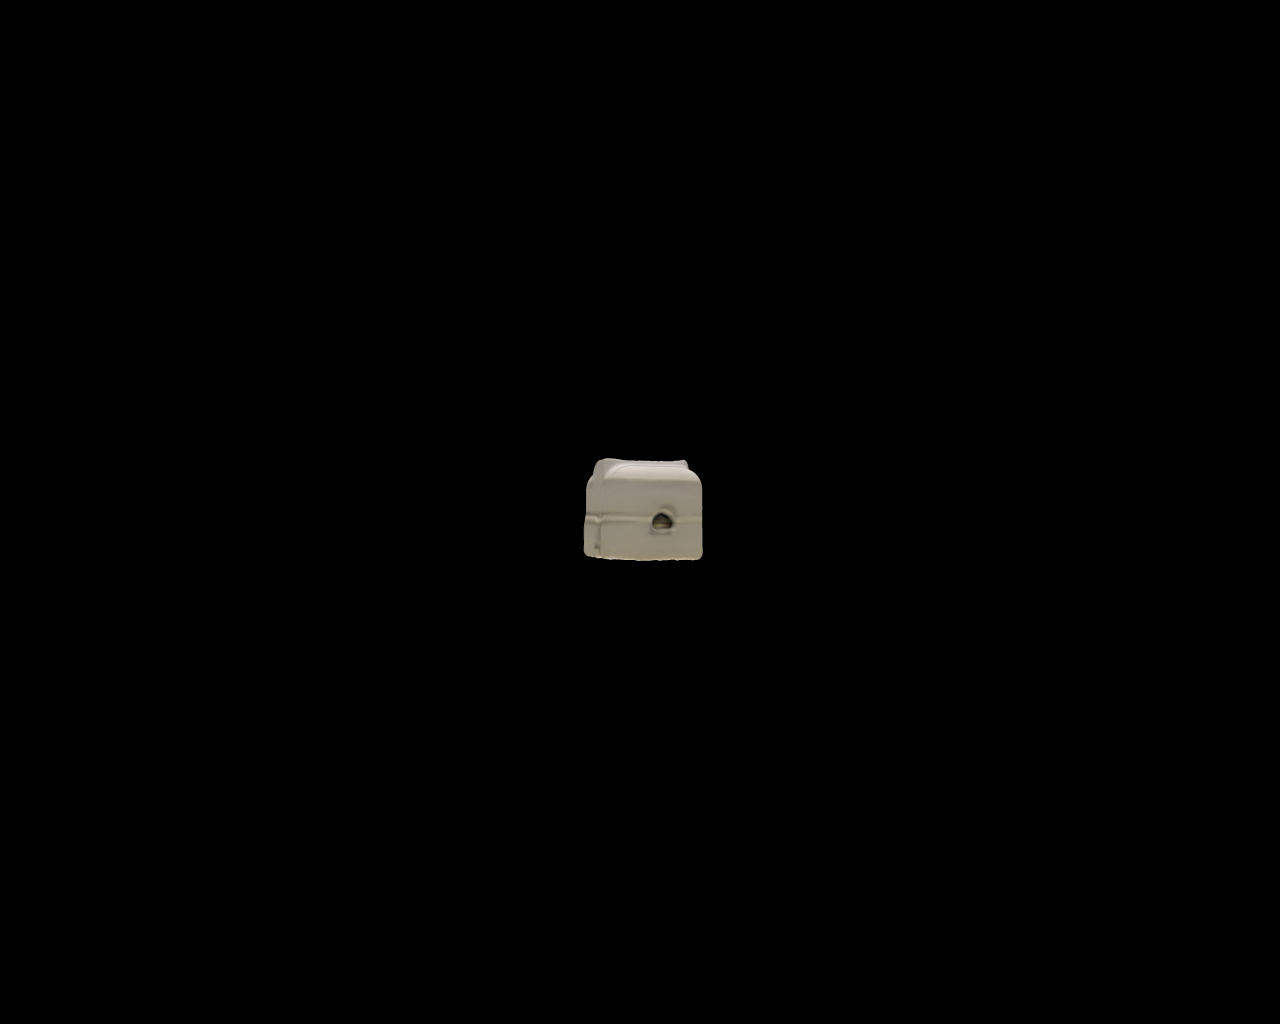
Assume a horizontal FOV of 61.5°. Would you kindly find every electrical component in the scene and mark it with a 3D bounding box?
[{"bbox_3d":[0.001,-0.003,0.650,0.054,0.059,0.095,0,0,-15],"label":"electrical component"}]
